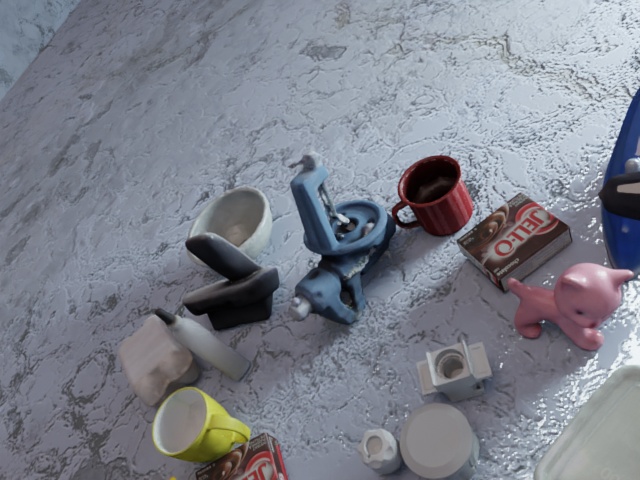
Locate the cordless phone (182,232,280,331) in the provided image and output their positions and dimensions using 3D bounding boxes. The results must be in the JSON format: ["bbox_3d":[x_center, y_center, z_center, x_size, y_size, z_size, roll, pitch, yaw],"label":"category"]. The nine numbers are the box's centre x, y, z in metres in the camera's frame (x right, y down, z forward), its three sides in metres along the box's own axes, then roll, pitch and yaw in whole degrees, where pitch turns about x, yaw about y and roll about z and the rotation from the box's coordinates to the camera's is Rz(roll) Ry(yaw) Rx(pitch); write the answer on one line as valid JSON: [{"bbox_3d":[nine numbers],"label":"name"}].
[{"bbox_3d":[-0.162,0.052,0.873,0.147,0.186,0.094,-20,46,20],"label":"cordless phone"}]

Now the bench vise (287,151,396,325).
[{"bbox_3d":[0.017,0.002,0.764,0.121,0.220,0.207,-6,52,31],"label":"bench vise"}]

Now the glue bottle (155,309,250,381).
[{"bbox_3d":[-0.174,0.142,0.814,0.077,0.174,0.037,16,65,42],"label":"glue bottle"}]

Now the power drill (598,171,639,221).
[{"bbox_3d":[0.387,0.005,0.512,0.228,0.209,0.075,-5,53,32],"label":"power drill"}]

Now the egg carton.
[{"bbox_3d":[-0.257,0.189,0.909,0.107,0.070,0.149,-44,43,-5],"label":"egg carton"}]

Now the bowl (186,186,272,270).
[{"bbox_3d":[-0.144,-0.007,0.992,0.167,0.075,0.167,-19,46,21],"label":"bowl"}]

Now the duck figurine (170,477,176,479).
[{"bbox_3d":[-0.206,0.343,0.731,0.104,0.086,0.077,-38,42,1],"label":"duck figurine"}]

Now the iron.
[{"bbox_3d":[0.377,-0.094,0.653,0.118,0.142,0.258,10,62,40],"label":"iron"}]

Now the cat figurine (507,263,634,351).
[{"bbox_3d":[0.266,0.061,0.617,0.127,0.118,0.067,5,58,38],"label":"cat figurine"}]
